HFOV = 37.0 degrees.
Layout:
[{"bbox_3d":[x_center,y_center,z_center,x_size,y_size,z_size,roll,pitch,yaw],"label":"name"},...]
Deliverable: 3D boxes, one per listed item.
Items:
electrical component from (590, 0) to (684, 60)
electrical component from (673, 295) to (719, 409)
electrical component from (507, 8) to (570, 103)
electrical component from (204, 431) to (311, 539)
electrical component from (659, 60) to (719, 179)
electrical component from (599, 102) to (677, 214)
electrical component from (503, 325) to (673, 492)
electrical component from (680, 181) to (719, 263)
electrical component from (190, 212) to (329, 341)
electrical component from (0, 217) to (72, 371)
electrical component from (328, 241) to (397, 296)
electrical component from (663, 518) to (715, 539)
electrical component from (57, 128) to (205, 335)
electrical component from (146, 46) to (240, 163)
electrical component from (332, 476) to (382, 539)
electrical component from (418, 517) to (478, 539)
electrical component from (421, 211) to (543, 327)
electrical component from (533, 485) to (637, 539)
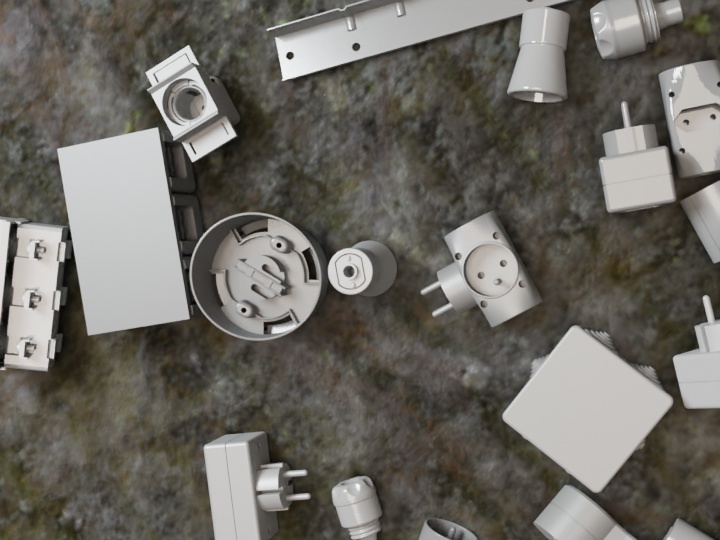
[{"bbox_3d":[0.200,-0.178,0.775,0.062,0.043,0.043,-14,89,13],"label":"electrical component"},{"bbox_3d":[0.257,0.054,0.751,0.047,0.066,0.076,-12,88,-26],"label":"electrical component"},{"bbox_3d":[0.134,-0.160,0.794,0.044,0.044,0.065,7,89,14],"label":"electrical component"},{"bbox_3d":[-0.076,0.173,0.854,0.076,0.047,0.083,-7,90,14],"label":"electrical component"},{"bbox_3d":[0.259,-0.109,0.762,0.079,0.043,0.077,-10,89,14],"label":"electrical component"},{"bbox_3d":[0.195,-0.081,0.768,0.047,0.066,0.076,-10,90,14],"label":"electrical component"},{"bbox_3d":[0.167,0.099,0.790,0.100,0.048,0.099,38,100,10],"label":"electrical component"},{"bbox_3d":[0.266,-0.024,0.764,0.043,0.043,0.081,-29,85,13],"label":"electrical component"},{"bbox_3d":[-0.075,0.005,0.839,0.099,0.064,0.099,1,92,14],"label":"electrical component"},{"bbox_3d":[-0.278,0.020,0.890,0.063,0.079,0.121,6,94,-8],"label":"electrical component"},{"bbox_3d":[0.000,0.000,0.820,0.044,0.065,0.044,1,92,14],"label":"electrical component"},{"bbox_3d":[0.243,0.207,0.781,0.046,0.040,0.040,33,99,17],"label":"electrical component"},{"bbox_3d":[-0.177,-0.030,0.864,0.089,0.062,0.150,-10,90,14],"label":"electrical component"},{"bbox_3d":[-0.128,-0.129,0.848,0.042,0.064,0.081,-28,86,12],"label":"electrical component"},{"bbox_3d":[0.002,0.195,0.843,0.035,0.035,0.061,-18,90,14],"label":"electrical component"},{"bbox_3d":[0.074,0.241,0.821,0.079,0.043,0.077,20,97,12],"label":"electrical component"},{"bbox_3d":[0.084,0.008,0.810,0.079,0.044,0.077,-29,85,13],"label":"electrical component"},{"bbox_3d":[0.180,0.229,0.779,0.138,0.052,0.073,41,81,9],"label":"electrical component"}]
